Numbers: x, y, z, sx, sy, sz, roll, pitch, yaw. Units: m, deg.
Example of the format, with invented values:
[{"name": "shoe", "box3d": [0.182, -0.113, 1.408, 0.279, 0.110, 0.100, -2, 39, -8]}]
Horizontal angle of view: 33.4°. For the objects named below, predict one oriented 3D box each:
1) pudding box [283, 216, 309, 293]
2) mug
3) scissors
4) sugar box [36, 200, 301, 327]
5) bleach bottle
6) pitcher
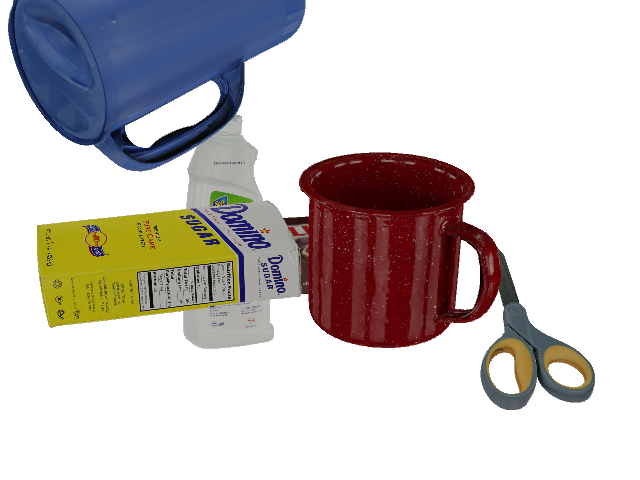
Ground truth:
[{"name": "pudding box", "box3d": [-0.008, 0.011, 0.952, 0.113, 0.039, 0.090, -1, 27, -13]}, {"name": "mug", "box3d": [0.044, 0.008, 0.572, 0.117, 0.081, 0.093, 17, 28, 33]}, {"name": "scissors", "box3d": [0.179, 0.070, 0.877, 0.096, 0.016, 0.201, 10, 36, 11]}, {"name": "sugar box", "box3d": [-0.109, 0.013, 0.757, 0.176, 0.048, 0.093, -9, 27, -12]}, {"name": "bleach bottle", "box3d": [-0.097, -0.012, 1.164, 0.102, 0.251, 0.068, -5, 16, -30]}, {"name": "pitcher", "box3d": [-0.126, -0.176, 0.912, 0.242, 0.149, 0.145, -31, 49, -34]}]
